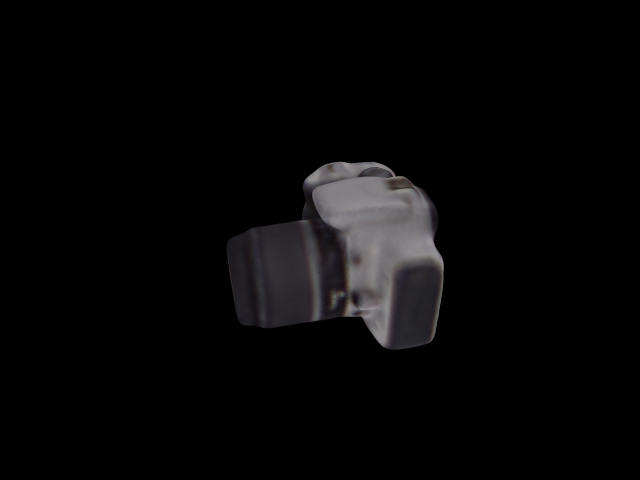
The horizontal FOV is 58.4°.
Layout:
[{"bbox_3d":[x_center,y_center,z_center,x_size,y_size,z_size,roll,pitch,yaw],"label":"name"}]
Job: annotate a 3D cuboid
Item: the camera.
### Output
[{"bbox_3d":[0.004,0.001,0.400,0.137,0.101,0.143,-8,35,-11],"label":"camera"}]
